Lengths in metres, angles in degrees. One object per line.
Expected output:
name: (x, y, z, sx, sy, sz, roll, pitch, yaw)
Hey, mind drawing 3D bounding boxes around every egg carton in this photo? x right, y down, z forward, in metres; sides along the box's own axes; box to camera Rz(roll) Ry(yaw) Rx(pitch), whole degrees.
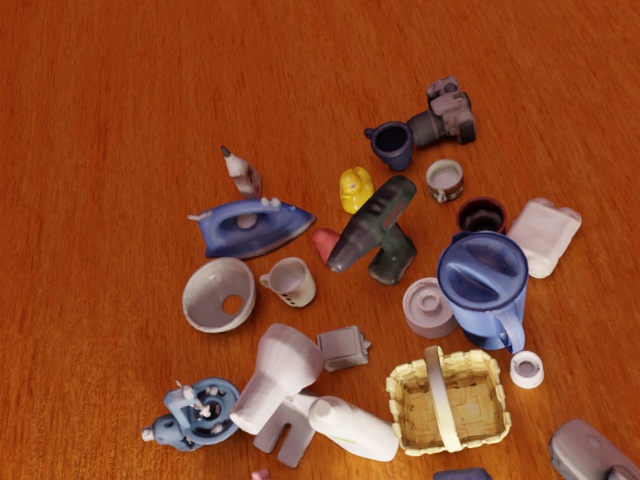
egg carton: (0.402, -0.006, 1.053, 0.107, 0.070, 0.150, 28, 75, 30)

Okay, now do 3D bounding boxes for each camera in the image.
camera: (0.252, -0.273, 1.235, 0.136, 0.101, 0.143, -21, 58, 9)

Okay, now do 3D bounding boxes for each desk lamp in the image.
desk lamp: (-0.065, 0.270, 0.992, 0.117, 0.214, 0.203, 19, 71, 28)

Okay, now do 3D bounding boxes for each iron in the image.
iron: (-0.150, -0.047, 1.239, 0.258, 0.142, 0.118, -16, 59, 12)

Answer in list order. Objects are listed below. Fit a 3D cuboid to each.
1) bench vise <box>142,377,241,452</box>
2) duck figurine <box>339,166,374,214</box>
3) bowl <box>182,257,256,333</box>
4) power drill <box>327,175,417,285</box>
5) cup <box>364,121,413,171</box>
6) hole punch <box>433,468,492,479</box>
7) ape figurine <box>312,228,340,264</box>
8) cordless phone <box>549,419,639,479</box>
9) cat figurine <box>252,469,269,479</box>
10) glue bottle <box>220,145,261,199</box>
bench vise: (-0.234, 0.323, 1.023, 0.207, 0.220, 0.121, -36, 56, -1)
duck figurine: (0.071, -0.120, 1.229, 0.077, 0.086, 0.104, 7, 66, 24)
bowl: (-0.199, 0.125, 1.205, 0.167, 0.075, 0.167, -9, 60, 16)
power drill: (0.112, 0.001, 1.075, 0.075, 0.209, 0.230, 25, 74, 30)
cup: (0.151, -0.197, 1.236, 0.117, 0.095, 0.092, 25, 74, 30)
hole punch: (0.220, 0.412, 0.882, 0.101, 0.091, 0.108, -10, 60, 16)
ape figurine: (0.011, 0.004, 1.181, 0.076, 0.092, 0.078, -2, 62, 20)
cordless phone: (0.399, 0.317, 0.810, 0.094, 0.185, 0.147, -44, 57, -6)
cat figurine: (-0.130, 0.454, 0.975, 0.067, 0.118, 0.128, 22, 72, 29)
glue bottle: (-0.182, -0.158, 1.292, 0.037, 0.173, 0.078, -13, 59, 14)
